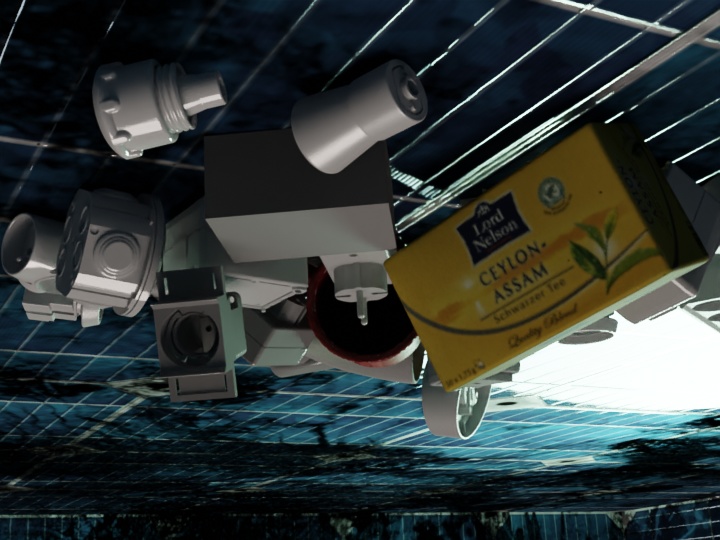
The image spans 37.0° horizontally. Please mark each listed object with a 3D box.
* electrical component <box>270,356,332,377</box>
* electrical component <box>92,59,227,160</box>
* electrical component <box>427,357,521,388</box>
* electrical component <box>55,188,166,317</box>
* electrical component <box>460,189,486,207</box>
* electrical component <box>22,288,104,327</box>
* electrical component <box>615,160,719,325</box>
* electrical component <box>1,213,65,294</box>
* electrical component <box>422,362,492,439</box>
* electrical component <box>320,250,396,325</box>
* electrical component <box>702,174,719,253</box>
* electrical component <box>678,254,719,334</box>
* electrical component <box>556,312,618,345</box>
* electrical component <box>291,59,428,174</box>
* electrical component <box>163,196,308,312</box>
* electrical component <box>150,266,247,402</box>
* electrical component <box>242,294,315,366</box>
[{"bbox_3d":[-0.057,0.073,1.028,0.077,0.043,0.079,-13,160,29],"label":"electrical component"},{"bbox_3d":[-0.098,-0.084,0.534,0.062,0.048,0.048,-12,161,5],"label":"electrical component"},{"bbox_3d":[0.109,0.088,1.075,0.062,0.061,0.096,6,160,-26],"label":"electrical component"},{"bbox_3d":[-0.159,-0.013,0.687,0.051,0.080,0.080,13,157,-28],"label":"electrical component"},{"bbox_3d":[0.113,-0.030,0.739,0.081,0.042,0.064,-7,163,14],"label":"electrical component"},{"bbox_3d":[-0.226,0.018,0.827,0.055,0.048,0.066,8,161,-8],"label":"electrical component"},{"bbox_3d":[0.195,-0.019,0.703,0.061,0.096,0.062,38,146,-10],"label":"electrical component"},{"bbox_3d":[-0.216,-0.006,0.755,0.079,0.044,0.077,-17,158,39],"label":"electrical component"},{"bbox_3d":[0.107,0.133,1.163,0.064,0.099,0.099,-4,163,24],"label":"electrical component"},{"bbox_3d":[0.000,0.000,0.757,0.047,0.075,0.083,-5,162,6],"label":"electrical component"},{"bbox_3d":[0.282,-0.044,0.714,0.083,0.047,0.075,1,162,-13],"label":"electrical component"},{"bbox_3d":[0.291,0.009,0.855,0.079,0.063,0.121,-14,159,31],"label":"electrical component"},{"bbox_3d":[0.188,0.030,0.914,0.058,0.057,0.078,3,161,-20],"label":"electrical component"},{"bbox_3d":[0.002,-0.082,0.561,0.065,0.044,0.044,-22,155,35],"label":"electrical component"},{"bbox_3d":[-0.079,-0.011,0.731,0.096,0.061,0.062,10,158,-34],"label":"electrical component"},{"bbox_3d":[-0.098,0.038,0.668,0.042,0.081,0.064,-5,-176,8],"label":"electrical component"},{"bbox_3d":[-0.066,0.035,0.885,0.076,0.047,0.066,-58,152,14],"label":"electrical component"}]
